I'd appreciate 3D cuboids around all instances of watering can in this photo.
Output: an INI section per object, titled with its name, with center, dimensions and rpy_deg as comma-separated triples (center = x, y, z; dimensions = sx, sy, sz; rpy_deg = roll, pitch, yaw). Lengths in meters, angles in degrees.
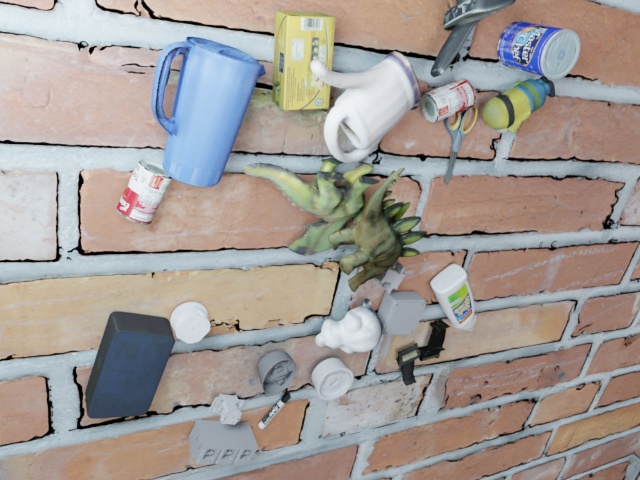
[watering can]
center = 0.092, -0.274, 0.986
dimensions = 0.225, 0.105, 0.342
rpy_deg = -43, 157, -7

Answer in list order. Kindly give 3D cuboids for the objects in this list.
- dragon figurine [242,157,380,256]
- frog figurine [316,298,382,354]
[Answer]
[dragon figurine]
center = 0.003, -0.056, 1.115
dimensions = 0.410, 0.125, 0.238
rpy_deg = 1, 124, -27
[frog figurine]
center = 0.073, 0.234, 1.298
dimensions = 0.161, 0.125, 0.134
rpy_deg = -16, 143, -32
